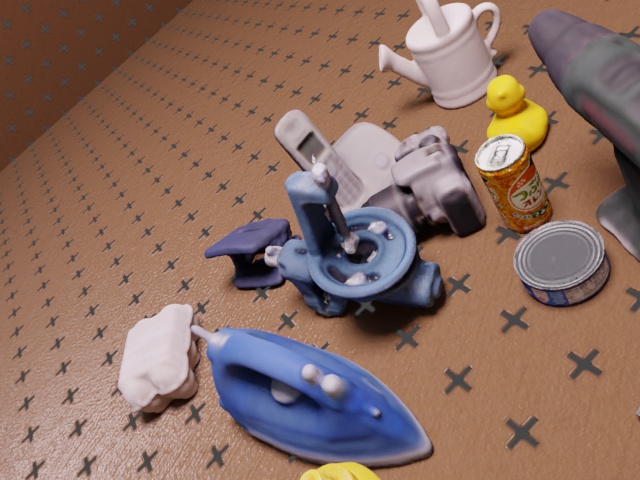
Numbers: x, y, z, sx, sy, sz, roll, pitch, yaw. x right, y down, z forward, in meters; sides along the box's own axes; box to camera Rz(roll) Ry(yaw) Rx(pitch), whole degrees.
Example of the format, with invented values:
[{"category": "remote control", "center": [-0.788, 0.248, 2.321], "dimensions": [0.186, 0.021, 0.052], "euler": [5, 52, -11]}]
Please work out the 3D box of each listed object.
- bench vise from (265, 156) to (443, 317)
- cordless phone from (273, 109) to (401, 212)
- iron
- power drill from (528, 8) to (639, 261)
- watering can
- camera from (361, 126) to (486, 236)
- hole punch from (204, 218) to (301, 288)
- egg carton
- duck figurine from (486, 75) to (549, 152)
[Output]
[{"category": "bench vise", "center": [0.004, 0.011, 0.630], "dimensions": [0.207, 0.220, 0.121], "euler": [-18, 42, 26]}, {"category": "cordless phone", "center": [0.029, -0.122, 0.775], "dimensions": [0.093, 0.186, 0.148], "euler": [15, 62, 48]}, {"category": "iron", "center": [-0.021, 0.145, 0.580], "dimensions": [0.257, 0.142, 0.119], "euler": [5, 55, 43]}, {"category": "power drill", "center": [0.273, -0.084, 0.506], "dimensions": [0.075, 0.209, 0.229], "euler": [-33, 37, 10]}, {"category": "watering can", "center": [0.168, -0.289, 0.820], "dimensions": [0.173, 0.195, 0.100], "euler": [-40, 37, 0]}, {"category": "camera", "center": [0.115, -0.064, 0.712], "dimensions": [0.136, 0.101, 0.143], "euler": [-28, 38, 16]}, {"category": "hole punch", "center": [-0.098, 0.007, 0.831], "dimensions": [0.108, 0.091, 0.101], "euler": [-7, 47, 36]}, {"category": "egg carton", "center": [-0.218, 0.161, 0.792], "dimensions": [0.107, 0.070, 0.150], "euler": [-29, 38, 14]}, {"category": "duck figurine", "center": [0.239, -0.164, 0.721], "dimensions": [0.077, 0.086, 0.104], "euler": [-18, 42, 27]}]
